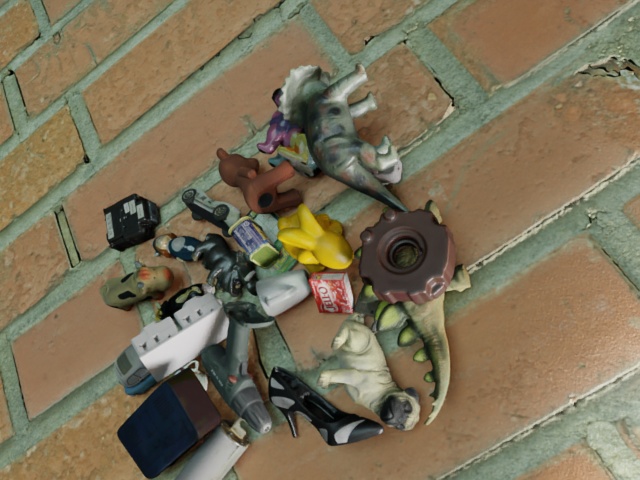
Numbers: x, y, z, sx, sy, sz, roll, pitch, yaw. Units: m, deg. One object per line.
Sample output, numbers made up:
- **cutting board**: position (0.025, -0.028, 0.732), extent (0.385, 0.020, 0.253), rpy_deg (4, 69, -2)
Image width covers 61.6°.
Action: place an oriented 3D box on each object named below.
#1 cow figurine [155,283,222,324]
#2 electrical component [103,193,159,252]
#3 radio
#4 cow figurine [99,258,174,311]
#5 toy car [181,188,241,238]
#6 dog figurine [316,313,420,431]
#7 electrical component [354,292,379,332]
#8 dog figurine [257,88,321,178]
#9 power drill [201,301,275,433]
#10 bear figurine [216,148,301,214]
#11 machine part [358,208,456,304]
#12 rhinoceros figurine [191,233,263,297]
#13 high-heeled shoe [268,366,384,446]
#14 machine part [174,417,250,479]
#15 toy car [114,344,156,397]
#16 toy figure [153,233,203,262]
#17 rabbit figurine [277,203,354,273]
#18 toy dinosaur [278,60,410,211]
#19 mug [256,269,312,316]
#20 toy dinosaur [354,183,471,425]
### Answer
- **cow figurine**: position (-0.313, 0.152, 1.197), extent (0.167, 0.098, 0.068), rpy_deg (-28, 72, 13)
- **electrical component**: position (-0.470, -0.047, 1.347), extent (0.134, 0.058, 0.115), rpy_deg (-21, 70, 16)
- **radio**: position (-0.308, 0.375, 1.088), extent (0.131, 0.073, 0.229), rpy_deg (51, 121, 12)
- **cow figurine**: position (-0.423, 0.103, 1.242), extent (0.195, 0.127, 0.085), rpy_deg (-18, 71, 20)
- **toy car**: position (-0.247, -0.066, 1.237), extent (0.202, 0.073, 0.056), rpy_deg (26, 61, 35)
- **dog figurine**: position (0.110, 0.242, 1.000), extent (0.191, 0.121, 0.172), rpy_deg (19, 85, 12)
- **electrical component**: position (0.104, 0.131, 1.067), extent (0.063, 0.021, 0.094), rpy_deg (13, 79, 25)
- **dog figurine**: position (-0.041, -0.266, 1.205), extent (0.192, 0.108, 0.219), rpy_deg (19, 80, 27)
- **power drill**: position (-0.149, 0.239, 1.072), extent (0.232, 0.086, 0.207), rpy_deg (29, 118, 44)
- **bear figurine**: position (-0.145, -0.142, 1.208), extent (0.132, 0.120, 0.196), rpy_deg (-26, 44, -14)
- **machine part**: position (0.151, 0.027, 0.943), extent (0.179, 0.056, 0.179), rpy_deg (-10, 64, 21)
- **rhinoceros figurine**: position (-0.202, 0.061, 1.196), extent (0.112, 0.073, 0.190), rpy_deg (-44, 60, -7)
- **high-heeled shoe**: position (0.005, 0.301, 1.009), extent (0.249, 0.086, 0.145), rpy_deg (-16, 84, 35)
- **machine part**: position (-0.222, 0.450, 1.078), extent (0.079, 0.079, 0.243), rpy_deg (38, 92, 28)
- **toy car**: position (-0.400, 0.271, 1.195), extent (0.161, 0.102, 0.109), rpy_deg (-40, 62, 6)
- **toy figure**: position (-0.343, 0.014, 1.276), extent (0.155, 0.057, 0.064), rpy_deg (9, 39, 27)
- **rabbit figurine**: position (-0.002, -0.003, 1.057), extent (0.122, 0.162, 0.173), rpy_deg (-51, 37, -5)
- **toy dinosaur**: position (0.037, -0.202, 1.054), extent (0.192, 0.131, 0.405), rpy_deg (-21, 69, 12)
- **mug**: position (-0.071, 0.102, 1.106), extent (0.107, 0.109, 0.080), rpy_deg (-25, 89, 4)
- **toy dinosaur**: position (0.177, 0.087, 0.999), extent (0.199, 0.105, 0.471), rpy_deg (-24, 59, 14)
